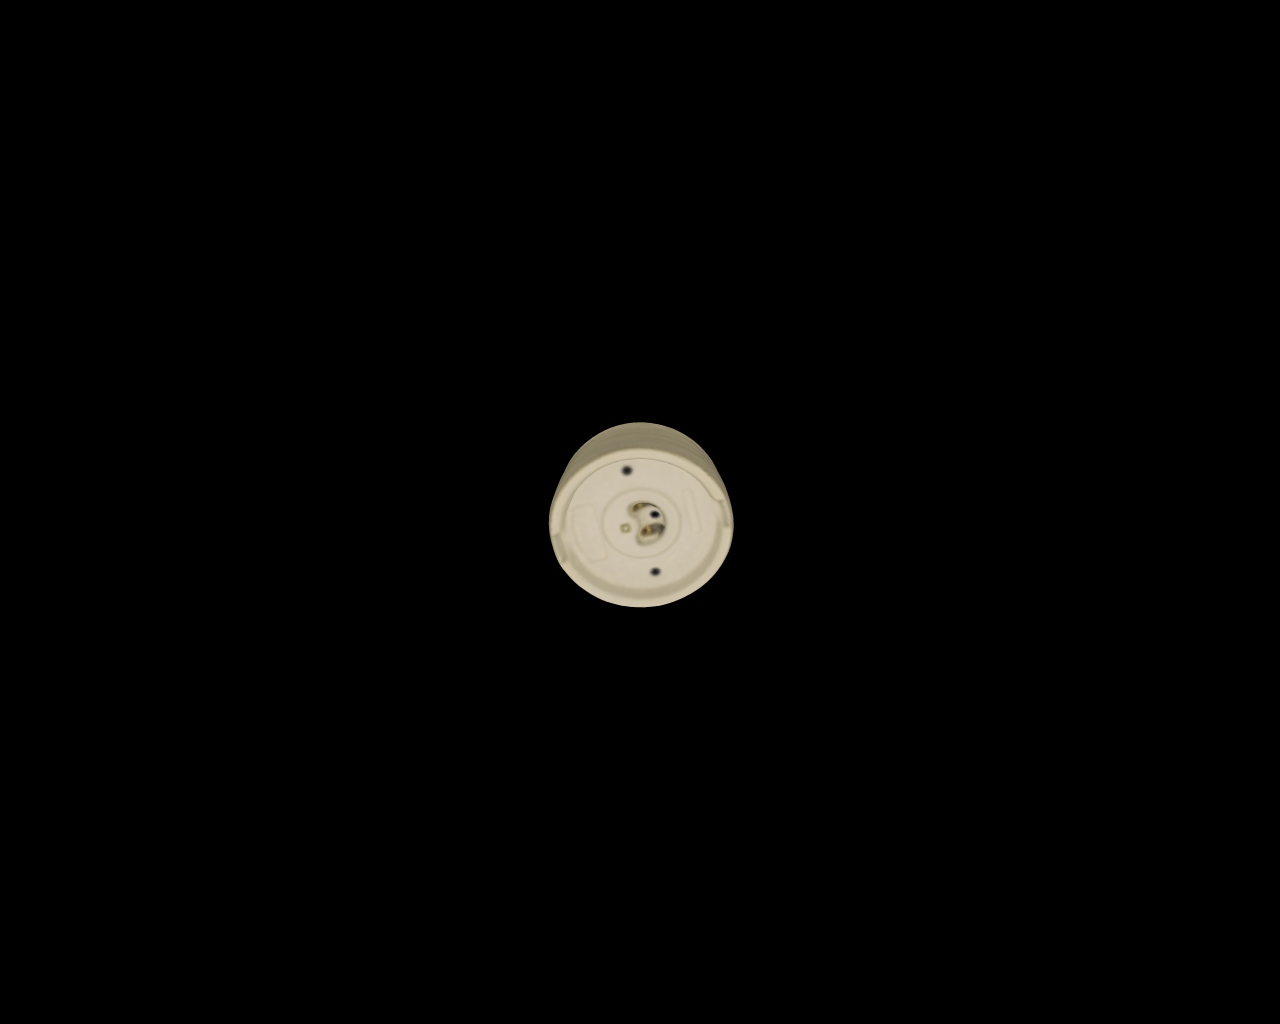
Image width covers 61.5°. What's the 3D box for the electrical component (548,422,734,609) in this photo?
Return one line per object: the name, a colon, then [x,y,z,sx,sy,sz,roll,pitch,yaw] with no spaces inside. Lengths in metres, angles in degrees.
electrical component: [0.001,-0.003,0.650,0.108,0.108,0.060,0,28,0]
